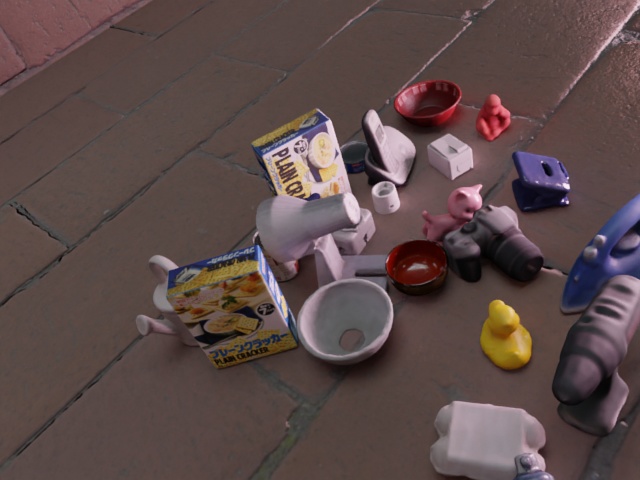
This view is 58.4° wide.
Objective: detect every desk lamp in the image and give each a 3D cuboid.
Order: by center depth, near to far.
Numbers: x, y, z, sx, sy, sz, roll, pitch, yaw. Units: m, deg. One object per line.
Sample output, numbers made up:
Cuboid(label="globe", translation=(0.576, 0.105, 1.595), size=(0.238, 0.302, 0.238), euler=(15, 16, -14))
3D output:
Cuboid(label="desk lamp", translation=(0.010, 0.004, 1.040), size=(0.202, 0.214, 0.118), euler=(-4, 46, 17))

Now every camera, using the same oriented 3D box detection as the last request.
Cuboid(label="camera", translation=(0.310, 0.013, 1.003), size=(0.143, 0.101, 0.136), euler=(-29, 44, -10))

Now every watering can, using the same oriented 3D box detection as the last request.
Cuboid(label="watering can", translation=(-0.256, 0.107, 1.048), size=(0.100, 0.194, 0.173), euler=(2, 47, 22))

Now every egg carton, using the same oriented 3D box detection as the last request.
Cuboid(label="egg carton", translation=(0.230, 0.281, 0.787), size=(0.150, 0.069, 0.107), euler=(1, 47, 21))

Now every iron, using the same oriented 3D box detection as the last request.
Cuboid(label="iron", translation=(0.481, 0.004, 0.920), size=(0.259, 0.142, 0.118), euler=(-35, 45, -15))

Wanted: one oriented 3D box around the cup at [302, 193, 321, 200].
Cuboid(label="cup", translation=(-0.029, -0.033, 1.178), size=(0.091, 0.095, 0.118), euler=(19, 55, 34))

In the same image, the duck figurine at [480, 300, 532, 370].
Cuboid(label="duck figurine", translation=(0.288, 0.142, 0.893), size=(0.077, 0.086, 0.104), euler=(-14, 43, 6))

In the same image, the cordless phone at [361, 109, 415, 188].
Cuboid(label="cordless phone", translation=(0.141, -0.218, 1.235), size=(0.094, 0.185, 0.148), euler=(3, 48, 23))

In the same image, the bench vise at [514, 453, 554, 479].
Cuboid(label="bench vise", translation=(0.247, 0.330, 0.622), size=(0.121, 0.220, 0.207), euler=(-27, 44, -7))

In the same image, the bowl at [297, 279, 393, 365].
Cuboid(label="bowl", translation=(0.049, 0.151, 0.980), size=(0.167, 0.075, 0.167), euler=(-10, 44, 10))

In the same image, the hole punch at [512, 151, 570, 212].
Cuboid(label="hole punch", translation=(0.425, -0.122, 1.104), size=(0.101, 0.091, 0.108), euler=(-10, 44, 11))

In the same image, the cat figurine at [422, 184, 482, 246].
Cuboid(label="cat figurine", translation=(0.251, -0.053, 1.078), size=(0.127, 0.118, 0.067), euler=(-17, 43, 4))

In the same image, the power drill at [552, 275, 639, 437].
Cuboid(label="power drill", translation=(0.364, 0.166, 0.752), size=(0.075, 0.209, 0.230), euler=(20, 56, 35))

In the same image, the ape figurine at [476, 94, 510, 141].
Cuboid(label="ape figurine", translation=(0.384, -0.281, 1.277), size=(0.077, 0.092, 0.076), euler=(-9, 44, 12))
